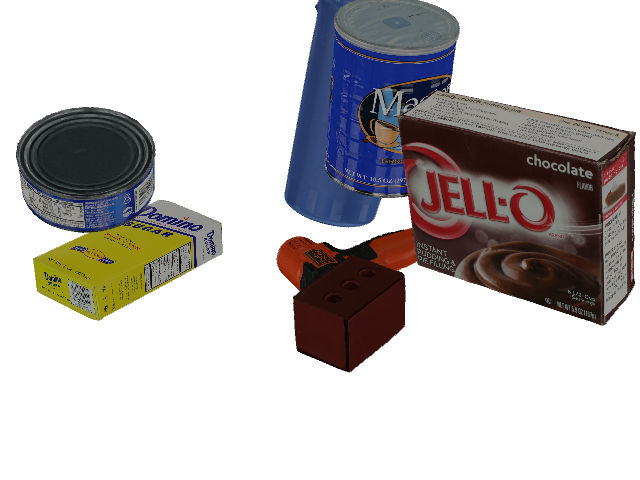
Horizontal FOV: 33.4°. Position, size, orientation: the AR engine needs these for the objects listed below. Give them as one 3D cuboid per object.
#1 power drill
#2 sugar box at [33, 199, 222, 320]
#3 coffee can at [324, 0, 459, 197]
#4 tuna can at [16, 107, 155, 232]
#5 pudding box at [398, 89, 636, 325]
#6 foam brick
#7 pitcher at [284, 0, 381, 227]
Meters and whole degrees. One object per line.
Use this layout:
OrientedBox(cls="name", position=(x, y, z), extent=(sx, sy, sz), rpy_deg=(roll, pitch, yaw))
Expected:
OrientedBox(cls="power drill", position=(0.072, 0.030, 1.038), extent=(0.187, 0.057, 0.185), rpy_deg=(-13, 29, -23))
OrientedBox(cls="sugar box", position=(-0.192, 0.015, 1.084), extent=(0.093, 0.048, 0.175), rpy_deg=(21, 37, 32))
OrientedBox(cls="coffee can", position=(0.058, -0.122, 0.909), extent=(0.103, 0.140, 0.103), rpy_deg=(3, 35, -2))
OrientedBox(cls="tuna can", position=(-0.148, -0.045, 0.679), extent=(0.086, 0.086, 0.034), rpy_deg=(0, -44, -8))
OrientedBox(cls="pudding box", position=(0.095, -0.018, 0.519), extent=(0.114, 0.090, 0.039), rpy_deg=(17, 43, 36))
OrientedBox(cls="foam brick", position=(0.023, 0.055, 0.820), extent=(0.053, 0.051, 0.078), rpy_deg=(19, 36, 33))
OrientedBox(cls="pitcher", position=(0.045, -0.138, 1.174), extent=(0.145, 0.243, 0.149), rpy_deg=(11, 20, -9))
